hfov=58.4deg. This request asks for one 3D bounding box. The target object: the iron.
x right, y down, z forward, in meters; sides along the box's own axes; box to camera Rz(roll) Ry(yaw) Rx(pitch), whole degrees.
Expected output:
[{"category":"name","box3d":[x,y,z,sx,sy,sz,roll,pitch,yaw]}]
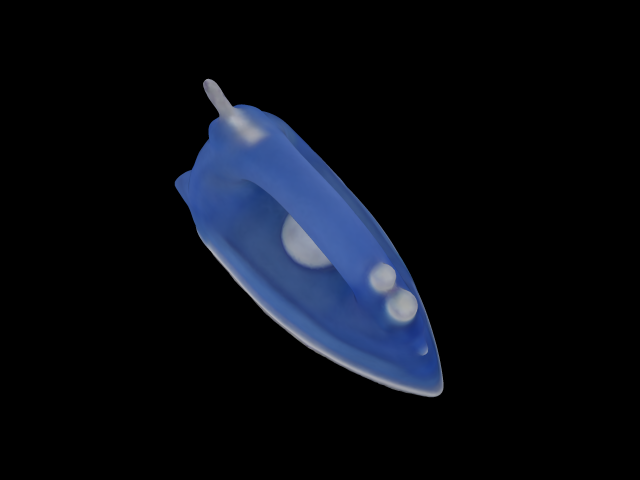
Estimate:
[{"category":"iron","box3d":[0.004,0.001,0.400,0.119,0.141,0.258,-41,74,-14]}]
